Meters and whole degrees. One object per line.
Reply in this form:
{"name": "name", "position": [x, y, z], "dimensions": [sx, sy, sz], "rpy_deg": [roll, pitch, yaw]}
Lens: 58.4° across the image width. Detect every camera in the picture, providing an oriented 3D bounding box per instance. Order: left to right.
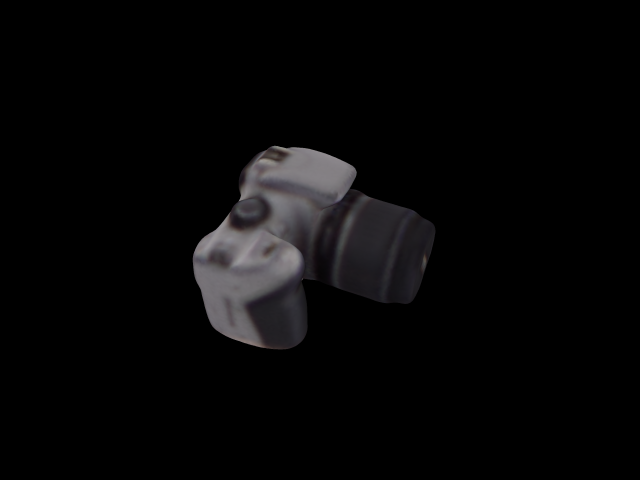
{"name": "camera", "position": [0.004, 0.001, 0.400], "dimensions": [0.136, 0.101, 0.143], "rpy_deg": [17, 48, 17]}
